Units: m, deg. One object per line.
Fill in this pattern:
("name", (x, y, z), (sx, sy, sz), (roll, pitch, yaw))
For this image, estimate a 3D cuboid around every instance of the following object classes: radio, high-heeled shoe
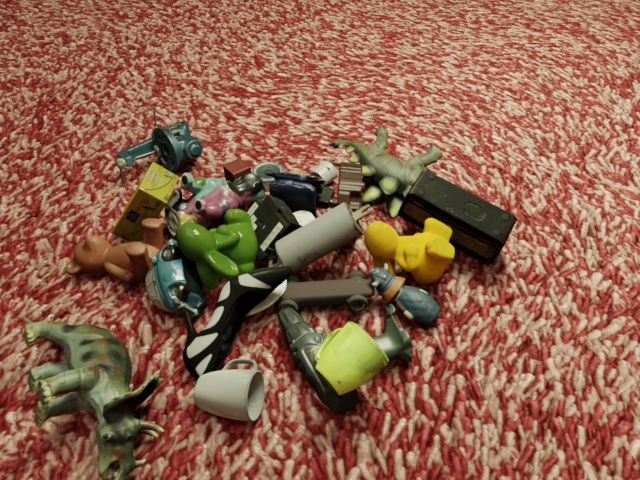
("radio", (0.287, -0.048, 1.132), (0.230, 0.131, 0.073), (29, 72, 10))
("high-heeled shoe", (-0.142, 0.151, 0.985), (0.249, 0.086, 0.145), (-27, 67, -3))

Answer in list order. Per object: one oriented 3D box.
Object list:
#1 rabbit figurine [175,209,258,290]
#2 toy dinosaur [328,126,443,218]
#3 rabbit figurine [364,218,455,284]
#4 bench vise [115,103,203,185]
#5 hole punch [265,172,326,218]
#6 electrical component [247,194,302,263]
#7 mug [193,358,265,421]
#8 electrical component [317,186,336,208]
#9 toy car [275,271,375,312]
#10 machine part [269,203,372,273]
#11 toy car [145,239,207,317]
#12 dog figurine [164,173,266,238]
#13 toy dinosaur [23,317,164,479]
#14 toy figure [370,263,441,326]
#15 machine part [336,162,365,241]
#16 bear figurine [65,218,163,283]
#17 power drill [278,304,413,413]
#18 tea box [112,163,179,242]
("rabbit figurine", (-0.221, 0.021, 1.100), (0.170, 0.121, 0.159), (9, 58, -50))
("toy dinosaur", (0.209, -0.144, 1.306), (0.472, 0.105, 0.198), (27, 58, 23))
("rabbit figurine", (0.166, 0.018, 1.093), (0.173, 0.162, 0.122), (19, 45, -11))
("bench vise", (-0.432, -0.244, 1.409), (0.240, 0.128, 0.224), (-30, 50, -34))
("hole punch", (-0.058, -0.100, 1.245), (0.142, 0.115, 0.092), (11, 76, 11))
("electrical component", (-0.111, -0.030, 1.177), (0.115, 0.058, 0.134), (-48, 52, 13))
("mug", (-0.155, 0.249, 0.915), (0.107, 0.080, 0.109), (-1, 50, 12))
("electrical component", (0.010, -0.107, 1.322), (0.094, 0.021, 0.063), (12, 45, 15))
("toy car", (0.008, 0.109, 1.074), (0.202, 0.053, 0.089), (-4, 34, 3))
("machine part", (-0.002, -0.003, 1.088), (0.243, 0.079, 0.079), (-29, 44, 10))
("toy car", (-0.295, 0.089, 1.081), (0.103, 0.109, 0.162), (-26, 56, 13))
("dog figurine", (-0.228, -0.081, 1.248), (0.219, 0.191, 0.108), (-6, 55, -48))
("toy dinosaur", (-0.397, 0.218, 0.932), (0.192, 0.131, 0.405), (0, 28, -34))
("toy figure", (0.161, 0.109, 1.048), (0.155, 0.057, 0.064), (35, 34, 11))
("machine part", (0.064, -0.083, 1.194), (0.056, 0.179, 0.179), (4, 44, 1))
("bear figurine", (-0.434, 0.019, 1.130), (0.196, 0.131, 0.120), (12, 41, 6))
("power drill", (0.050, 0.184, 0.978), (0.207, 0.085, 0.232), (-13, 46, -17))
("tea box", (-0.389, -0.078, 1.194), (0.068, 0.169, 0.098), (29, 39, -20))
